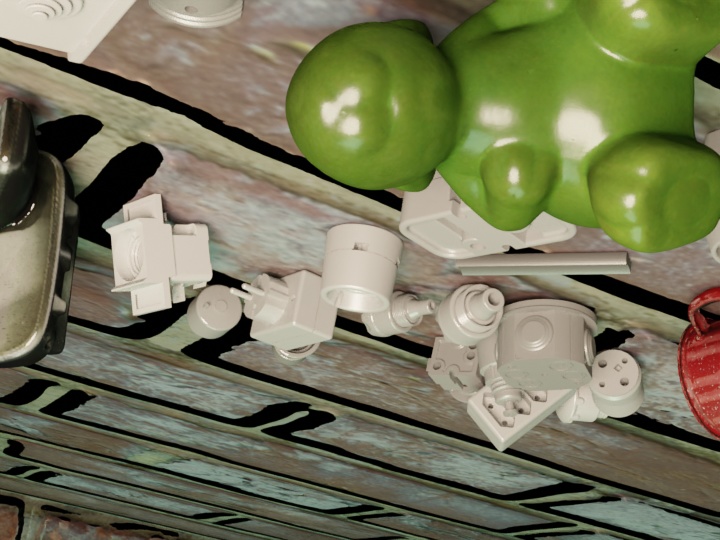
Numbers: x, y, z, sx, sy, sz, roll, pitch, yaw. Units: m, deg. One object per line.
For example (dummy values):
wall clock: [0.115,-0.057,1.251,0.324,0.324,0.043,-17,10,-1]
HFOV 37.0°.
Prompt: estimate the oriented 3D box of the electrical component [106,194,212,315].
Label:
electrical component: [-0.142,-0.010,0.771,0.042,0.081,0.064,-12,172,44]

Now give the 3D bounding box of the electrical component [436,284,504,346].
electrical component: [0.087,0.031,0.806,0.043,0.043,0.062,16,157,-15]

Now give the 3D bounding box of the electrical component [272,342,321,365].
electrical component: [-0.059,0.062,0.955,0.044,0.044,0.065,12,163,-6]

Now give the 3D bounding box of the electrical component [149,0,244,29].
electrical component: [-0.070,-0.133,0.464,0.043,0.043,0.081,12,159,-4]

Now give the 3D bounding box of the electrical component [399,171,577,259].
electrical component: [0.073,-0.048,0.593,0.095,0.059,0.054,-11,151,42]

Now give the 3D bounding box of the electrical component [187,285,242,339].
electrical component: [-0.130,0.040,0.928,0.040,0.040,0.078,17,158,-18]

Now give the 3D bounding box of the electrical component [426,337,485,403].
electrical component: [0.093,0.088,0.945,0.066,0.048,0.055,-2,148,28]

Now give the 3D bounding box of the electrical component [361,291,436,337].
electrical component: [0.033,0.033,0.848,0.061,0.035,0.035,-13,149,40]

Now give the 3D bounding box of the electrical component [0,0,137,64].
electrical component: [-0.111,-0.137,0.399,0.048,0.099,0.100,8,162,-32]

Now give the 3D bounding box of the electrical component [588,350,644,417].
electrical component: [0.217,0.096,0.910,0.045,0.045,0.055,2,157,19]

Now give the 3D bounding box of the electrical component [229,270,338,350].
electrical component: [-0.067,0.027,0.858,0.077,0.047,0.066,24,155,-31]

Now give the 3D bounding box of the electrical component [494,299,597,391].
electrical component: [0.143,0.058,0.830,0.080,0.051,0.080,4,154,2]

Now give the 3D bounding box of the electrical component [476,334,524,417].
electrical component: [0.118,0.081,0.881,0.040,0.078,0.040,-4,154,-2]

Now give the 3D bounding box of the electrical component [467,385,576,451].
electrical component: [0.139,0.115,0.930,0.047,0.083,0.075,51,169,20]

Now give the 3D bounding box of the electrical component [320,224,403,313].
electrical component: [0.000,0.000,0.761,0.055,0.047,0.055,9,158,3]

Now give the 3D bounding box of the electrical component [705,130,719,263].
electrical component: [0.214,-0.034,0.569,0.078,0.057,0.058,24,155,-31]

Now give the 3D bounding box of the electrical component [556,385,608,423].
electrical component: [0.208,0.115,0.965,0.062,0.048,0.048,6,159,-9]
